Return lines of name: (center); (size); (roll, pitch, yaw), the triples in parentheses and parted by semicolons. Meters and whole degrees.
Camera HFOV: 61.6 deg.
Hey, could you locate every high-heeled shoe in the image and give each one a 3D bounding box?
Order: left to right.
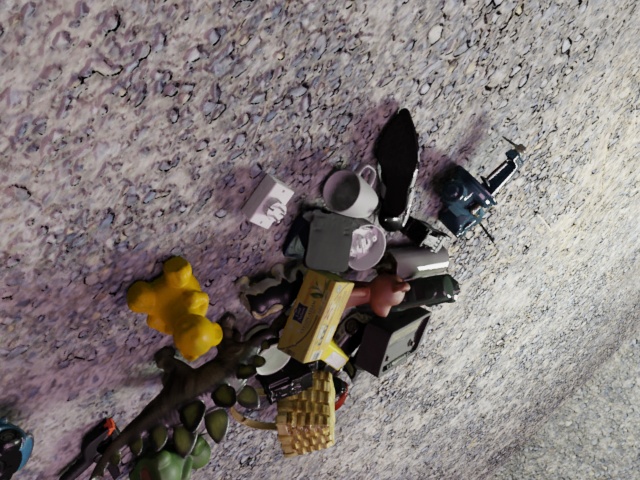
high-heeled shoe: (0.163, -0.134, 1.084); (0.145, 0.086, 0.248); (-20, 123, -69)

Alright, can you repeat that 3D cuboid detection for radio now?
radio: (0.183, 0.241, 1.321); (0.229, 0.073, 0.131); (-11, 121, -52)

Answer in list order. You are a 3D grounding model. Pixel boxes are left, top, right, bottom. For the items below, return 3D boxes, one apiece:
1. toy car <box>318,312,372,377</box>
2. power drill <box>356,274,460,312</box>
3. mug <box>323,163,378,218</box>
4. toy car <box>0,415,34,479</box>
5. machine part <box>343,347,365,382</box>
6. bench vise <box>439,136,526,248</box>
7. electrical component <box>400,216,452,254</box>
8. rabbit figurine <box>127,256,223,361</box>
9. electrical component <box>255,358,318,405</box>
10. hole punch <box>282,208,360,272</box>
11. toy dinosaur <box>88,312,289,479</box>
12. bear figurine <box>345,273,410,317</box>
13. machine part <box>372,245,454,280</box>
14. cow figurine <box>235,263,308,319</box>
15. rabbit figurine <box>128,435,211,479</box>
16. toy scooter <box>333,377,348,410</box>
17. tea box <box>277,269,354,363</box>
toy car: (0.054, 0.258, 1.308); (0.201, 0.056, 0.073); (-50, 134, 4)
power drill: (0.225, 0.127, 1.282); (0.232, 0.086, 0.207); (-19, 162, 36)
mug: (0.071, -0.093, 1.034); (0.107, 0.081, 0.109); (23, 96, -58)
toy car: (-0.567, 0.345, 0.877); (0.161, 0.103, 0.109); (-5, 127, -47)
machine part: (0.102, 0.287, 1.361); (0.039, 0.084, 0.138); (25, 95, -18)
bench vise: (0.370, -0.113, 1.205); (0.240, 0.129, 0.223); (-45, 137, 12)
electrical component: (0.249, -0.008, 1.231); (0.119, 0.075, 0.047); (18, 109, -46)
rabbit figurine: (-0.234, 0.141, 0.916); (0.122, 0.173, 0.162); (-32, 132, -18)
electrical component: (-0.075, 0.282, 1.187); (0.134, 0.115, 0.058); (-20, 137, -23)
hole punch: (-0.002, -0.003, 1.050); (0.142, 0.092, 0.115); (11, 92, -34)
toy dinosaur: (-0.242, 0.289, 1.009); (0.471, 0.199, 0.104); (-35, 134, -12)
bear figurine: (0.091, 0.133, 1.147); (0.196, 0.120, 0.131); (4, 91, 0)
machine part: (0.216, 0.051, 1.250); (0.243, 0.079, 0.079); (-7, 126, -33)
cow figurine: (-0.073, 0.098, 1.057); (0.167, 0.098, 0.068); (-19, 126, -24)
rabbit figurine: (-0.314, 0.478, 1.190); (0.170, 0.121, 0.159); (-9, 122, -55)
toy scooter: (-0.004, 0.433, 1.389); (0.184, 0.075, 0.135); (-26, 134, -13)
tea box: (-0.008, 0.146, 1.047); (0.098, 0.068, 0.169); (17, 96, -65)
